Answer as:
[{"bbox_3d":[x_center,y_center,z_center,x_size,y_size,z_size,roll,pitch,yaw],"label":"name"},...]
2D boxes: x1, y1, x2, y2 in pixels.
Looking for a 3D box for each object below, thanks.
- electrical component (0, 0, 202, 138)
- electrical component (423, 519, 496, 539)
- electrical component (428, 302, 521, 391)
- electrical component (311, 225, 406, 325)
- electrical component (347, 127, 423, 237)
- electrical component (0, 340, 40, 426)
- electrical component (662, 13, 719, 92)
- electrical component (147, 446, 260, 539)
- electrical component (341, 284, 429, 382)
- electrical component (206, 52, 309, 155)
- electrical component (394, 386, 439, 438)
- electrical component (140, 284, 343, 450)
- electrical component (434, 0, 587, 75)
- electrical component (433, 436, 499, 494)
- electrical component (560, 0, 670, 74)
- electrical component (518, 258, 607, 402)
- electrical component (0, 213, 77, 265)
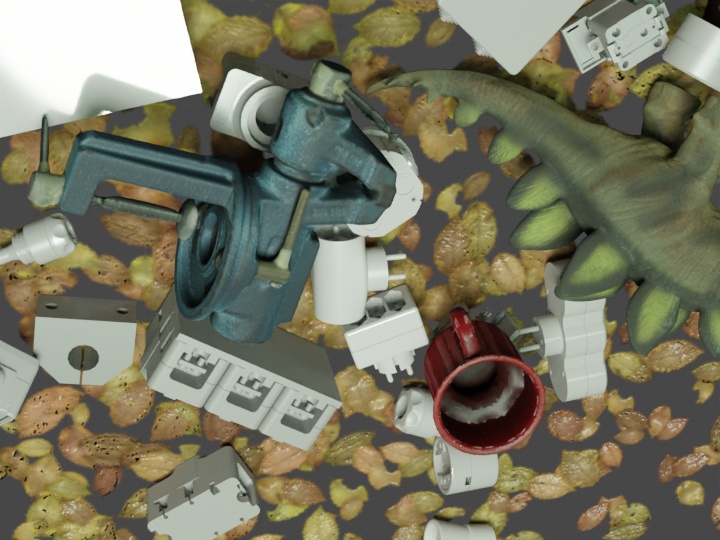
[{"bbox_3d":[-0.217,-0.164,0.760,0.186,0.060,0.105,-14,118,-5],"label":"electrical component"},{"bbox_3d":[0.101,0.268,1.060,0.065,0.044,0.044,5,115,-20],"label":"electrical component"},{"bbox_3d":[0.099,0.066,0.956,0.064,0.042,0.081,38,103,-22],"label":"electrical component"},{"bbox_3d":[0.000,0.000,0.899,0.079,0.044,0.077,-5,117,-10],"label":"electrical component"},{"bbox_3d":[0.009,-0.070,0.862,0.080,0.051,0.080,-5,118,-10],"label":"electrical component"},{"bbox_3d":[-0.299,0.085,0.849,0.062,0.061,0.096,33,146,-24],"label":"electrical component"},{"bbox_3d":[0.305,-0.162,0.817,0.138,0.052,0.073,22,110,-20],"label":"electrical component"},{"bbox_3d":[-0.142,0.205,0.966,0.089,0.055,0.050,-29,119,3],"label":"electrical component"},{"bbox_3d":[0.025,0.064,0.935,0.066,0.047,0.076,-20,118,0],"label":"electrical component"},{"bbox_3d":[-0.066,-0.122,0.816,0.089,0.055,0.050,17,112,-20],"label":"electrical component"},{"bbox_3d":[0.065,0.132,0.981,0.062,0.043,0.043,18,111,-21],"label":"electrical component"},{"bbox_3d":[-0.100,0.083,0.894,0.150,0.089,0.061,26,108,-23],"label":"electrical component"},{"bbox_3d":[0.112,-0.212,0.813,0.100,0.048,0.099,37,104,-26],"label":"electrical component"},{"bbox_3d":[0.099,0.180,1.007,0.047,0.055,0.055,-4,117,-14],"label":"electrical component"},{"bbox_3d":[0.204,-0.188,0.837,0.081,0.063,0.042,-32,118,5],"label":"electrical component"},{"bbox_3d":[0.176,0.056,0.961,0.074,0.052,0.138,-11,117,-7],"label":"electrical component"},{"bbox_3d":[-0.255,-0.020,0.839,0.061,0.035,0.035,-20,119,1],"label":"electrical component"}]
